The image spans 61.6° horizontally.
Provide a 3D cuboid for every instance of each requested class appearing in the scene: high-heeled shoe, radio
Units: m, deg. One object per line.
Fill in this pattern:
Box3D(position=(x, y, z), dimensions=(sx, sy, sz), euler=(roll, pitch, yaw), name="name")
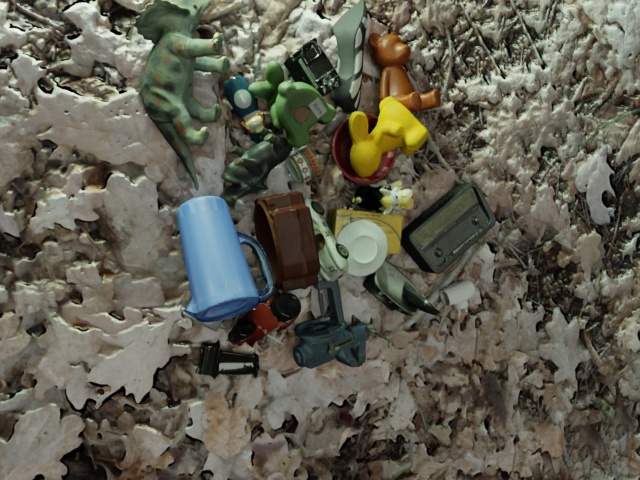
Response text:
Box3D(position=(0.085, -0.423, 1.248), dimensions=(0.145, 0.086, 0.248), euler=(45, 63, -43), name="high-heeled shoe")
Box3D(position=(0.317, -0.028, 1.330), dimensions=(0.229, 0.073, 0.131), euler=(-38, 103, -12), name="radio")

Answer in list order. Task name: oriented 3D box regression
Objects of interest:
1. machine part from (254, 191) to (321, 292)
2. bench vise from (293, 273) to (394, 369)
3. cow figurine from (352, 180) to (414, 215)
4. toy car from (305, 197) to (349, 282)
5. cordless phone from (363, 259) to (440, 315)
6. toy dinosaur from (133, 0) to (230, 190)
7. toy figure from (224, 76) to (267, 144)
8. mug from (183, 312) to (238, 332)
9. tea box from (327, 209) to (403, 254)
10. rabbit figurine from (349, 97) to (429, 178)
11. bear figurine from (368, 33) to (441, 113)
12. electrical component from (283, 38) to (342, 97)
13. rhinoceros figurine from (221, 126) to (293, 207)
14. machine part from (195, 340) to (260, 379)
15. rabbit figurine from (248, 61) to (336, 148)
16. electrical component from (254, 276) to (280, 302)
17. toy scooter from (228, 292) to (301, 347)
Box3D(position=(-0.076, 0.002, 1.138), dimensions=(0.087, 0.201, 0.201), euler=(-11, 96, -17), name="machine part")
Box3D(position=(0.032, 0.183, 1.229), dimensions=(0.224, 0.129, 0.240), euler=(-12, 101, -20), name="bench vise")
Box3D(position=(0.141, -0.096, 1.221), dimensions=(0.098, 0.167, 0.068), euler=(-11, 101, -19), name="cow figurine")
Box3D(position=(-0.002, -0.004, 1.195), dimensions=(0.056, 0.073, 0.202), euler=(-10, 64, -48), name="toy car")
Box3D(position=(0.190, 0.119, 1.240), dimensions=(0.146, 0.184, 0.089), euler=(41, 85, -16), name="cordless phone")
Box3D(position=(-0.299, -0.318, 1.101), dimensions=(0.192, 0.131, 0.404), euler=(15, 98, 5), name="toy dinosaur")
Box3D(position=(-0.158, -0.279, 1.177), dimensions=(0.064, 0.058, 0.154), euler=(-21, 104, 23), name="toy figure")
Box3D(position=(-0.224, 0.138, 1.162), dimensions=(0.109, 0.081, 0.107), euler=(27, 76, -9), name="mug")
Box3D(position=(0.103, -0.020, 1.265), dimensions=(0.170, 0.068, 0.098), euler=(3, 93, -19), name="tea box")
Box3D(position=(0.130, -0.220, 1.185), dimensions=(0.162, 0.122, 0.173), euler=(43, 99, -12), name="rabbit figurine")
Box3D(position=(0.192, -0.392, 1.249), dimensions=(0.120, 0.132, 0.195), euler=(-15, 103, -42), name="bear figurine")
Box3D(position=(-0.020, -0.362, 1.173), dimensions=(0.058, 0.134, 0.114), euler=(-35, 104, -15), name="electrical component")
Box3D(position=(-0.145, -0.155, 1.161), dimensions=(0.190, 0.073, 0.112), euler=(-45, 133, 0), name="rhinoceros figurine")
Box3D(position=(-0.202, 0.271, 1.198), dimensions=(0.139, 0.039, 0.084), euler=(13, 84, -16), name="machine part")
Box3D(position=(-0.078, -0.288, 1.137), dimensions=(0.159, 0.170, 0.121), euler=(39, 91, -34), name="rabbit figurine")
Box3D(position=(-0.126, 0.110, 1.222), dimensions=(0.094, 0.021, 0.063), euler=(-38, 103, -11), name="electrical component")
Box3D(position=(-0.129, 0.186, 1.185), dimensions=(0.184, 0.135, 0.075), euler=(-26, 74, -32), name="toy scooter")
